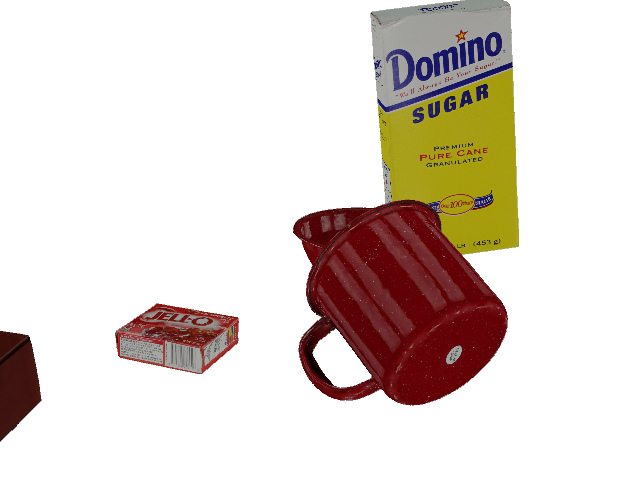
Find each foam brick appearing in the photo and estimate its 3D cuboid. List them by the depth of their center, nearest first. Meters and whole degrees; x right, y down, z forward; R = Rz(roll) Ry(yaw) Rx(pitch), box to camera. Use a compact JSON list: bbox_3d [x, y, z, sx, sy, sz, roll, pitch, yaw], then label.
[{"bbox_3d":[-0.225,0.098,0.684,0.053,0.051,0.078,7,29,22],"label":"foam brick"}]

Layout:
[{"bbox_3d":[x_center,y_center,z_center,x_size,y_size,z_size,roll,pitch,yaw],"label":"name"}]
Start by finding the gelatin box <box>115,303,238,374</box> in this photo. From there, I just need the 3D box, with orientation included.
[{"bbox_3d":[-0.129,0.087,0.969,0.089,0.030,0.073,9,20,21],"label":"gelatin box"}]

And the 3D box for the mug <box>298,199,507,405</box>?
[{"bbox_3d":[0.041,0.045,0.602,0.117,0.082,0.093,-35,-36,-3],"label":"mug"}]

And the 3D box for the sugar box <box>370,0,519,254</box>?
[{"bbox_3d":[0.089,-0.077,0.756,0.093,0.176,0.048,-8,22,-4],"label":"sugar box"}]

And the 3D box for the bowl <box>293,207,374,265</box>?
[{"bbox_3d":[0.052,0.014,1.088,0.162,0.055,0.162,2,17,-1],"label":"bowl"}]
